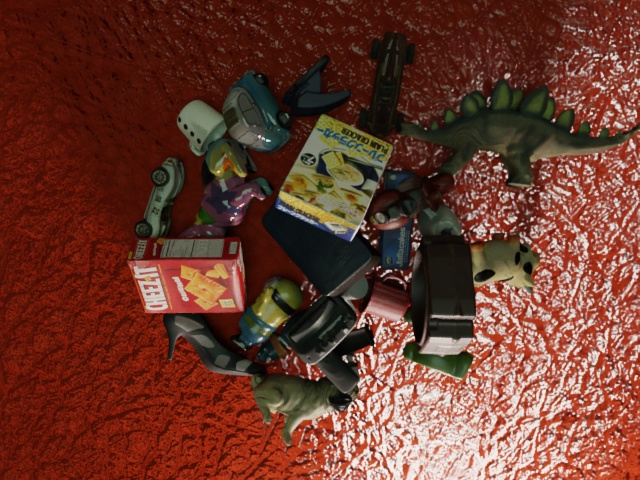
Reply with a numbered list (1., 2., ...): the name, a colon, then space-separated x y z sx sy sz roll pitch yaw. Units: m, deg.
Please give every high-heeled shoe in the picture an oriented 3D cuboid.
1. high-heeled shoe: -0.226 0.212 1.180 0.249 0.086 0.145 17 69 -19

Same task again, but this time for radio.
1. radio: -0.002 -0.003 1.070 0.131 0.073 0.230 -46 69 10

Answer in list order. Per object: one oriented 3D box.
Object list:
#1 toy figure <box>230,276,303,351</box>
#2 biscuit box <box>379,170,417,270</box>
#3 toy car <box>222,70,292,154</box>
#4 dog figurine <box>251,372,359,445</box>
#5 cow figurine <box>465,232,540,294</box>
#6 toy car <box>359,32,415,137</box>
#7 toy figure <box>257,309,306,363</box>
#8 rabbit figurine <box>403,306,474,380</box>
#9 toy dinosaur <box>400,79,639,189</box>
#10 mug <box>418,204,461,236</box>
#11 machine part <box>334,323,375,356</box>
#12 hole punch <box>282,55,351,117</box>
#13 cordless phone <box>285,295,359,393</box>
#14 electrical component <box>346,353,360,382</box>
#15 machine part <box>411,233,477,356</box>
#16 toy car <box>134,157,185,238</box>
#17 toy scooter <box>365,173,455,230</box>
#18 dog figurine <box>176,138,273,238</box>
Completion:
1. toy figure: -0.111 0.157 1.145 0.089 0.082 0.180 34 96 -16
2. biscuit box: 0.158 -0.041 1.107 0.063 0.059 0.202 3 101 2
3. toy car: -0.134 -0.241 1.043 0.109 0.103 0.161 -20 99 45
4. dog figurine: -0.032 0.316 1.154 0.190 0.121 0.172 -37 108 6
5. cow figurine: 0.365 0.050 1.081 0.195 0.086 0.127 -8 103 -26
6. toy car: 0.133 -0.306 1.063 0.089 0.053 0.202 10 102 3
7. toy figure: -0.070 0.214 1.162 0.154 0.064 0.057 -41 108 8
8. rabbit figurine: 0.251 0.187 1.137 0.159 0.121 0.170 21 83 5
9. toy dinosaur: 0.388 -0.201 1.049 0.472 0.105 0.198 8 98 -4
10. mug: 0.239 -0.036 1.081 0.081 0.107 0.109 -33 100 6
11. machine part: 0.049 0.221 1.172 0.139 0.039 0.084 -13 95 6
12. hole punch: -0.008 -0.277 1.037 0.116 0.142 0.092 -41 101 -3
13. cordless phone: 0.035 0.211 1.095 0.146 0.089 0.184 -44 95 -3
14. electrical component: 0.055 0.297 1.194 0.063 0.021 0.094 -7 101 4
15. machine part: 0.223 0.105 1.004 0.087 0.200 0.201 2 67 2
16. toy car: -0.328 -0.075 1.111 0.056 0.073 0.201 22 101 1
17. toy scooter: 0.170 -0.071 1.001 0.184 0.135 0.075 -26 100 9
18. dog figurine: -0.217 -0.078 1.091 0.219 0.108 0.191 -34 102 10
